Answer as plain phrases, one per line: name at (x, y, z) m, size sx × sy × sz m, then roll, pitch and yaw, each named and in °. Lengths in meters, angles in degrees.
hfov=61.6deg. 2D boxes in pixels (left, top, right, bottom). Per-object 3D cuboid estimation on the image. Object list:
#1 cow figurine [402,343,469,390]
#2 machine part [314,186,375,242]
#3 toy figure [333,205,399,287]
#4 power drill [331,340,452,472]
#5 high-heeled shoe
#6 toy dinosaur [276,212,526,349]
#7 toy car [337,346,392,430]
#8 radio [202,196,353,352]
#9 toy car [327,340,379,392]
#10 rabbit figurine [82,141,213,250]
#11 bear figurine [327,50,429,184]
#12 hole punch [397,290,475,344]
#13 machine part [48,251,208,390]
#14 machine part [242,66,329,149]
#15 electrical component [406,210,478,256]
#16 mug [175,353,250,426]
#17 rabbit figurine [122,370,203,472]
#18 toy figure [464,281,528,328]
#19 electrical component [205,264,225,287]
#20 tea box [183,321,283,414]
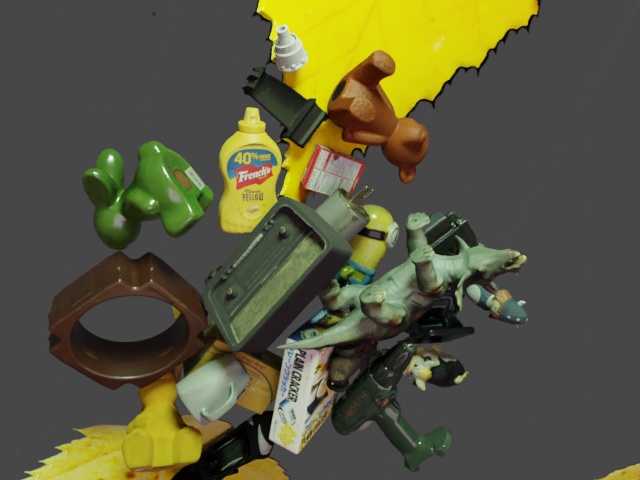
cow figurine at (0.218, 0.256, 1.052) m, size 0.167 × 0.098 × 0.068 m, roll 8°, pitch 107°, yaw -48°
machine part at (-0.002, -0.003, 0.887) m, size 0.079 × 0.079 × 0.243 m, roll 37°, pitch 110°, yaw -28°
toy figure at (0.068, 0.025, 0.938) m, size 0.089 × 0.082 × 0.180 m, roll 26°, pitch 106°, yaw -27°
power drill at (0.147, 0.317, 0.995) m, size 0.207 × 0.086 × 0.232 m, roll 42°, pitch 113°, yaw -9°
high-heeled shoe at (-0.183, 0.395, 1.005) m, size 0.145 × 0.086 × 0.248 m, roll 7°, pitch 126°, yaw -35°
toy dinosaur at (0.131, 0.098, 0.895) m, size 0.405 × 0.131 × 0.192 m, roll -32°, pitch 128°, yaw 2°
toy car at (0.096, 0.304, 1.083) m, size 0.073 × 0.056 × 0.201 m, roll 18°, pitch 106°, yaw -24°
radio at (-0.071, 0.053, 0.825) m, size 0.229 × 0.131 × 0.073 m, roll -47°, pitch 149°, yaw 12°
toy car at (0.070, 0.196, 0.965) m, size 0.053 × 0.202 × 0.089 m, roll 16°, pitch 109°, yaw 22°
rabbit figurine at (-0.268, -0.052, 0.777) m, size 0.170 × 0.121 × 0.159 m, roll -32°, pitch 117°, yaw 15°
bear figurine at (0.110, -0.179, 0.835) m, size 0.195 × 0.132 × 0.120 m, roll 32°, pitch 76°, yaw -21°
hole punch at (0.223, 0.153, 1.047) m, size 0.142 × 0.092 × 0.115 m, roll -3°, pitch 158°, yaw -20°
machine part at (-0.296, 0.127, 0.842) m, size 0.201 × 0.087 × 0.201 m, roll -35°, pitch 127°, yaw 6°
machine part at (-0.055, -0.204, 0.820) m, size 0.138 × 0.039 × 0.084 m, roll 38°, pitch 103°, yaw -29°
electrical component at (0.231, 0.013, 0.999) m, size 0.115 × 0.058 × 0.134 m, roll -40°, pitch 119°, yaw 0°
mug at (-0.166, 0.238, 0.868) m, size 0.107 × 0.110 × 0.080 m, roll -39°, pitch 113°, yaw -15°
rabbit figurine at (-0.269, 0.301, 0.921) m, size 0.122 × 0.173 × 0.162 m, roll -5°, pitch 159°, yaw -15°
toy figure at (0.329, 0.115, 1.020) m, size 0.058 × 0.155 × 0.064 m, roll -30°, pitch 120°, yaw -6°
electrical component at (-0.164, 0.075, 0.917) m, size 0.094 × 0.021 × 0.063 m, roll -42°, pitch 118°, yaw 4°
tea box at (-0.149, 0.231, 0.964) m, size 0.169 × 0.068 × 0.098 m, roll 33°, pitch 99°, yaw -28°
